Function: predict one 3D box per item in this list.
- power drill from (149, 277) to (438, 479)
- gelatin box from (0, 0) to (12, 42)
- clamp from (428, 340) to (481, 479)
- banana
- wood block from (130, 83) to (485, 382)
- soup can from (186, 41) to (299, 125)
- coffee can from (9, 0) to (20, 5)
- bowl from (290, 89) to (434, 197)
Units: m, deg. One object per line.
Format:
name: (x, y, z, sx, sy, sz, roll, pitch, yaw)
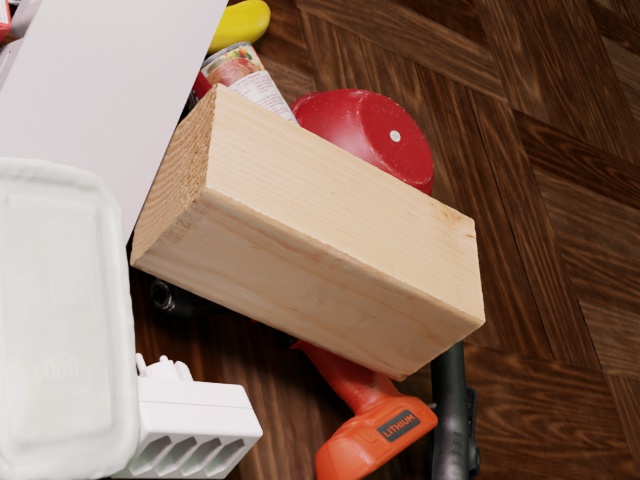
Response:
power drill: (-0.013, 0.075, 0.724, 0.184, 0.057, 0.188, -17, 72, -53)
gelatin box: (-0.224, -0.146, 0.657, 0.030, 0.073, 0.089, 10, 55, -43)
clamp: (0.097, 0.149, 0.777, 0.120, 0.039, 0.171, 65, 22, -44)
banana: (-0.100, -0.179, 0.855, 0.197, 0.037, 0.069, -1, 63, -49)
wood block: (-0.005, 0.001, 0.677, 0.205, 0.090, 0.091, 26, 43, -26)
soup can: (-0.053, -0.089, 0.809, 0.102, 0.069, 0.068, 57, 36, 2)
coffee can: (-0.189, -0.241, 0.748, 0.102, 0.103, 0.140, 43, 38, -16)
bowl: (0.048, -0.074, 0.923, 0.162, 0.055, 0.162, 29, 42, -31)
